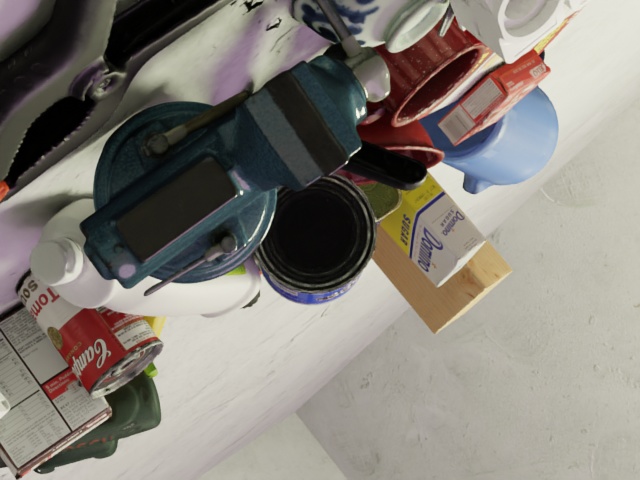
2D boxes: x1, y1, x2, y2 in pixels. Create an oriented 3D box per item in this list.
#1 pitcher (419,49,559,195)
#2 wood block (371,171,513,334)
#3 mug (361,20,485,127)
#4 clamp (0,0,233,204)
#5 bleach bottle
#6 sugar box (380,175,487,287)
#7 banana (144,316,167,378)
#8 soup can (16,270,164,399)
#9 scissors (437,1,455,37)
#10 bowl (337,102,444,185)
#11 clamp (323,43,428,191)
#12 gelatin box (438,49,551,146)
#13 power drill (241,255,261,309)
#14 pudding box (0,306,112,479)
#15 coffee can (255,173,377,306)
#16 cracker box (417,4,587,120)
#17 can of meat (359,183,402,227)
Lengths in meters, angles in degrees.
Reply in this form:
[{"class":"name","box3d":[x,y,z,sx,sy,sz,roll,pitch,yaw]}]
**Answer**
[{"class":"pitcher","box3d":[0.181,-0.140,1.166,0.145,0.149,0.242,-18,174,20]},{"class":"wood block","box3d":[0.110,-0.008,1.223,0.091,0.206,0.090,-46,168,31]},{"class":"mug","box3d":[0.057,-0.140,0.827,0.117,0.081,0.093,-40,170,6]},{"class":"clamp","box3d":[-0.113,-0.096,0.555,0.210,0.036,0.164,-46,167,26]},{"class":"bleach bottle","box3d":[-0.130,0.018,0.795,0.068,0.102,0.250,-31,172,16]},{"class":"sugar box","box3d":[0.085,-0.039,1.084,0.048,0.176,0.093,-36,169,-18]},{"class":"banana","box3d":[-0.118,0.025,0.949,0.197,0.070,0.037,-59,159,-9]},{"class":"soup can","box3d":[-0.177,0.061,0.820,0.068,0.102,0.068,-37,169,-8]},{"class":"scissors","box3d":[0.129,-0.234,0.697,0.096,0.016,0.202,-42,157,-51]},{"class":"bowl","box3d":[0.023,-0.085,0.912,0.162,0.055,0.162,-8,173,-1]},{"class":"clamp","box3d":[-0.001,-0.073,0.790,0.039,0.120,0.172,-44,-162,-34]},{"class":"gelatin box","box3d":[0.161,-0.130,0.983,0.073,0.030,0.089,-31,172,-39]},{"class":"power drill","box3d":[-0.044,0.008,1.170,0.187,0.057,0.184,-39,170,0]},{"class":"pudding box","box3d":[-0.231,0.116,0.839,0.090,0.113,0.039,-34,170,-23]},{"class":"coffee can","box3d":[-0.006,0.001,0.922,0.103,0.103,0.140,-38,175,-5]},{"class":"cracker box","box3d":[0.163,-0.205,0.948,0.213,0.072,0.164,-31,169,-42]},{"class":"can of meat","box3d":[0.022,-0.048,1.048,0.057,0.102,0.084,-35,171,-28]}]
